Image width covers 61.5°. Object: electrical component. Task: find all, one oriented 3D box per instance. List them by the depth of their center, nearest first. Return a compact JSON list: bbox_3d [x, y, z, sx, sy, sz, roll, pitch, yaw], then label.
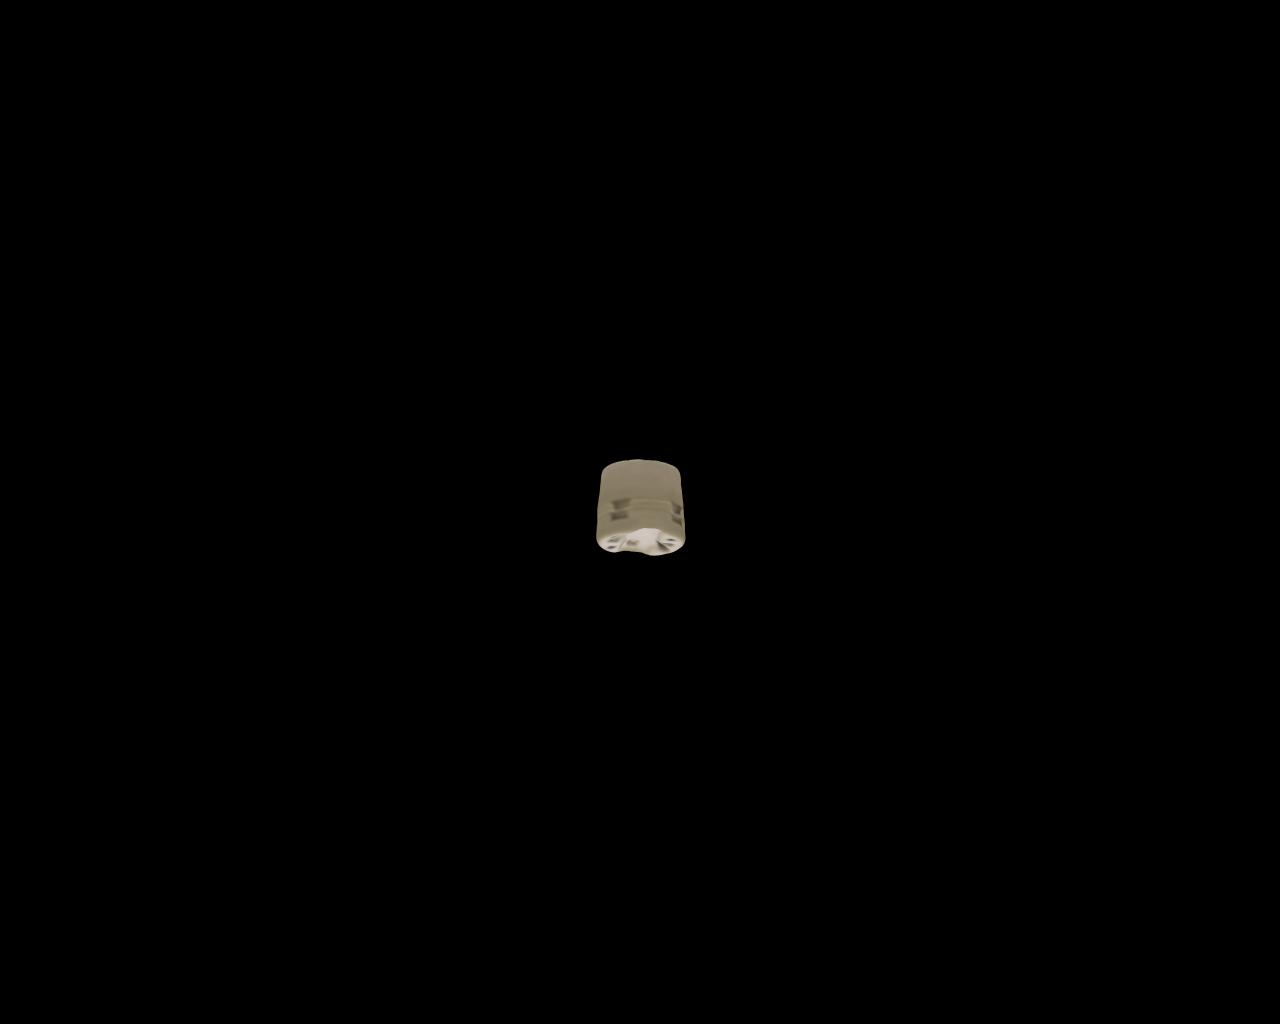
[{"bbox_3d":[0.001,-0.003,0.650,0.055,0.047,0.055,0,-17,0],"label":"electrical component"}]
